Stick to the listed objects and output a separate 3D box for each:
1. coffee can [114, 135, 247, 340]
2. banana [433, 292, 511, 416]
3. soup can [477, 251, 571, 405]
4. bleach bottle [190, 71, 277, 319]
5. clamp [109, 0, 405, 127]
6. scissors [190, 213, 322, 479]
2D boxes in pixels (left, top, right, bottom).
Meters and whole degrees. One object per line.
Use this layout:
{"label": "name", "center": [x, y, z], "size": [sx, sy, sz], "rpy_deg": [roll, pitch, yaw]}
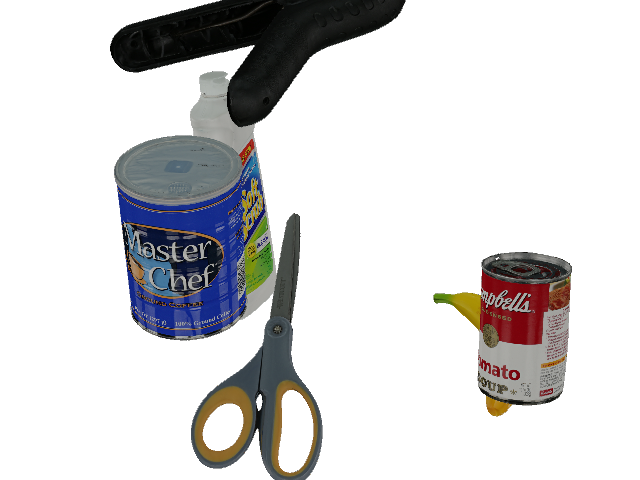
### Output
{"label": "coffee can", "center": [-0.114, -0.003, 0.894], "size": [0.103, 0.140, 0.103], "rpy_deg": [0, 34, 0]}
{"label": "banana", "center": [0.183, 0.112, 1.144], "size": [0.069, 0.037, 0.198], "rpy_deg": [-24, 35, 2]}
{"label": "soup can", "center": [0.156, 0.067, 0.822], "size": [0.068, 0.102, 0.068], "rpy_deg": [0, 17, 0]}
{"label": "bleach bottle", "center": [-0.100, -0.049, 1.115], "size": [0.068, 0.251, 0.102], "rpy_deg": [7, 27, 27]}
{"label": "clamp", "center": [-0.011, -0.111, 0.548], "size": [0.171, 0.039, 0.120], "rpy_deg": [-29, 45, -18]}
{"label": "scissors", "center": [-0.047, 0.074, 0.734], "size": [0.096, 0.202, 0.016], "rpy_deg": [-11, -32, 1]}
